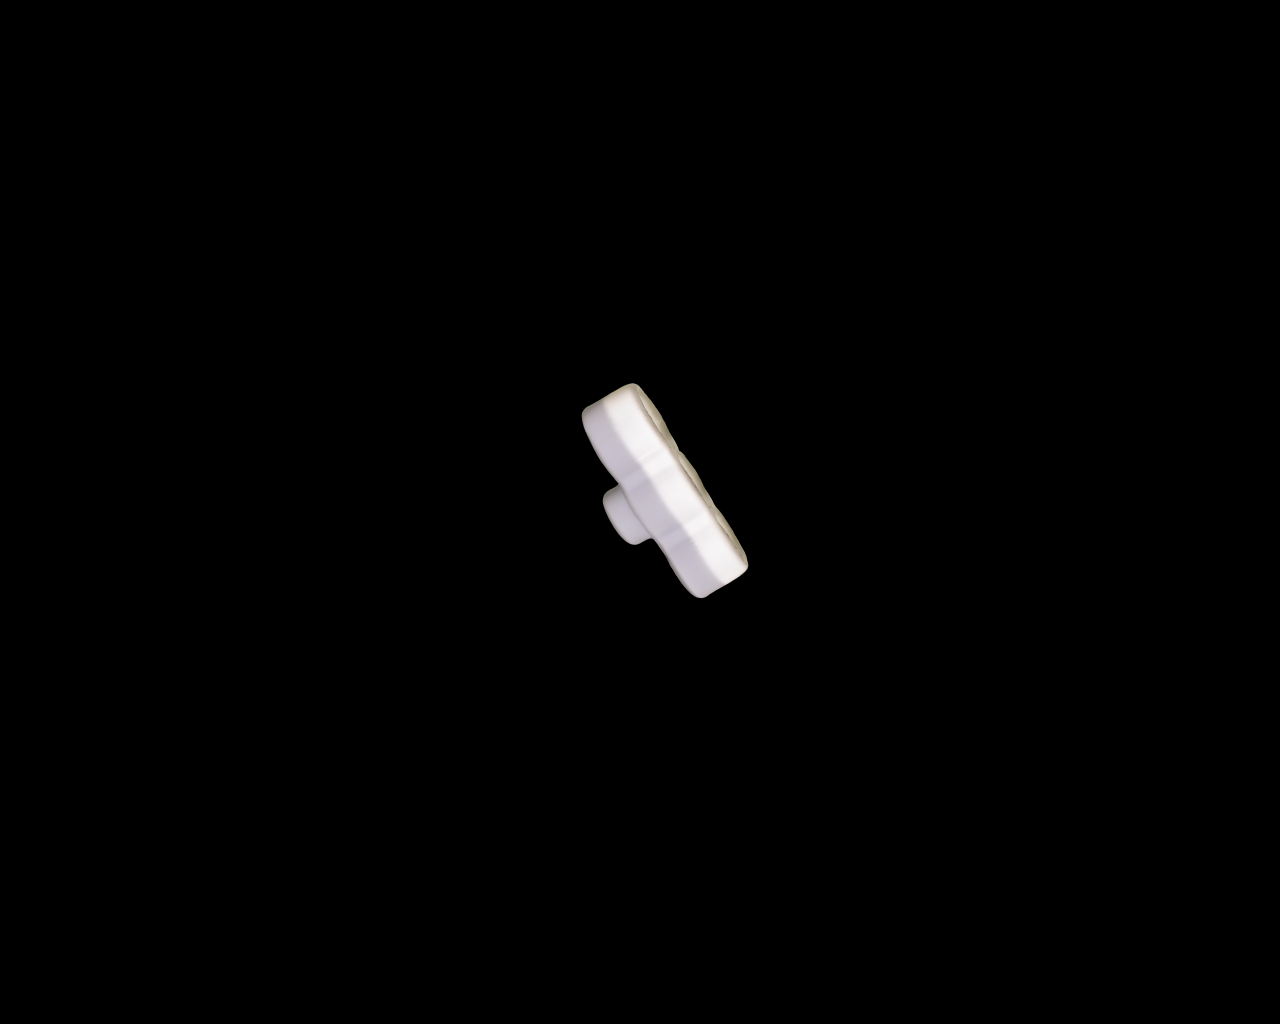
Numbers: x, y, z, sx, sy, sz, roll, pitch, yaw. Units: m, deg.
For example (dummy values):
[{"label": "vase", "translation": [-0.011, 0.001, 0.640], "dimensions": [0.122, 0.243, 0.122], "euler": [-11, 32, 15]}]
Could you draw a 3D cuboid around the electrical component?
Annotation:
[{"label": "electrical component", "translation": [0.001, -0.003, 0.650], "dimensions": [0.073, 0.138, 0.052], "euler": [-30, 15, 9]}]
